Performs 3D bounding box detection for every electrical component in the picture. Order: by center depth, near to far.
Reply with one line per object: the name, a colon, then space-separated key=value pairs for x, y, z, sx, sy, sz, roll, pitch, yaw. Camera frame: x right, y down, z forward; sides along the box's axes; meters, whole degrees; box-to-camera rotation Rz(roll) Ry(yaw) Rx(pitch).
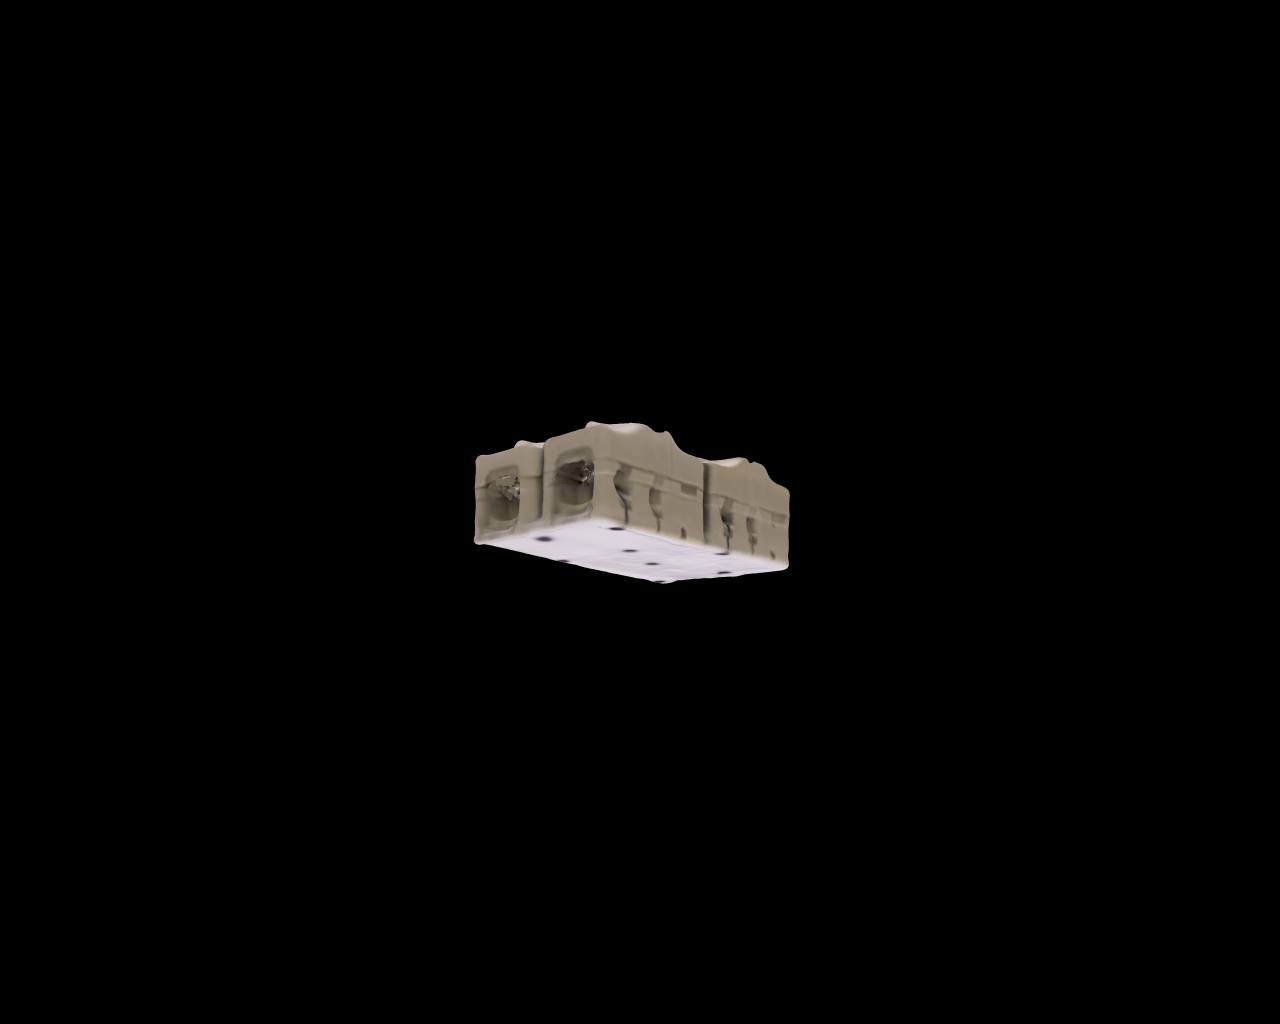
electrical component: x=0.001 y=-0.003 z=0.650 sx=0.105 sy=0.060 sz=0.186 roll=-11 pitch=-17 yaw=38
